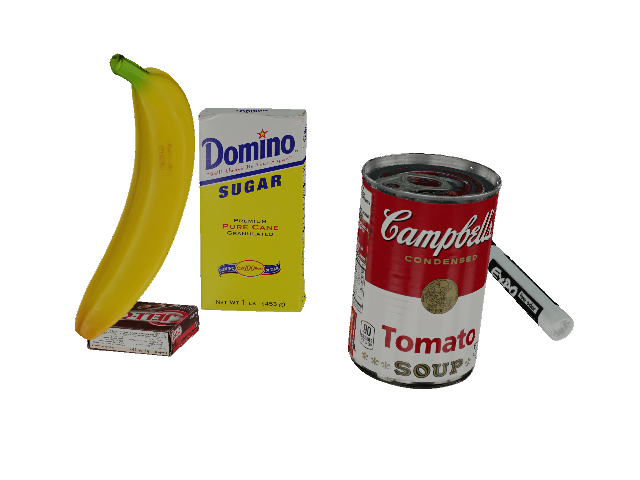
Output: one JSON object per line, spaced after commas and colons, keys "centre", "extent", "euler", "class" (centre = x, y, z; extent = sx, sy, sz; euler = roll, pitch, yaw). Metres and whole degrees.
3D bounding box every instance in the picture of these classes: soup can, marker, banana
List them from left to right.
{"centre": [-0.114, -0.027, 0.665], "extent": [0.069, 0.198, 0.037], "euler": [-8, 34, -34], "class": "banana"}
{"centre": [0.050, 0.014, 0.536], "extent": [0.068, 0.102, 0.068], "euler": [4, 21, -2], "class": "soup can"}
{"centre": [0.133, 0.026, 0.737], "extent": [0.020, 0.020, 0.121], "euler": [0, 31, -27], "class": "marker"}

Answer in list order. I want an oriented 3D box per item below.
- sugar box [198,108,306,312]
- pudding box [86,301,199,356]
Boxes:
{"centre": [-0.059, -0.027, 0.940], "extent": [0.093, 0.176, 0.048], "euler": [1, 15, 3], "class": "sugar box"}
{"centre": [-0.216, 0.106, 1.300], "extent": [0.114, 0.039, 0.090], "euler": [1, 15, 16], "class": "pudding box"}
